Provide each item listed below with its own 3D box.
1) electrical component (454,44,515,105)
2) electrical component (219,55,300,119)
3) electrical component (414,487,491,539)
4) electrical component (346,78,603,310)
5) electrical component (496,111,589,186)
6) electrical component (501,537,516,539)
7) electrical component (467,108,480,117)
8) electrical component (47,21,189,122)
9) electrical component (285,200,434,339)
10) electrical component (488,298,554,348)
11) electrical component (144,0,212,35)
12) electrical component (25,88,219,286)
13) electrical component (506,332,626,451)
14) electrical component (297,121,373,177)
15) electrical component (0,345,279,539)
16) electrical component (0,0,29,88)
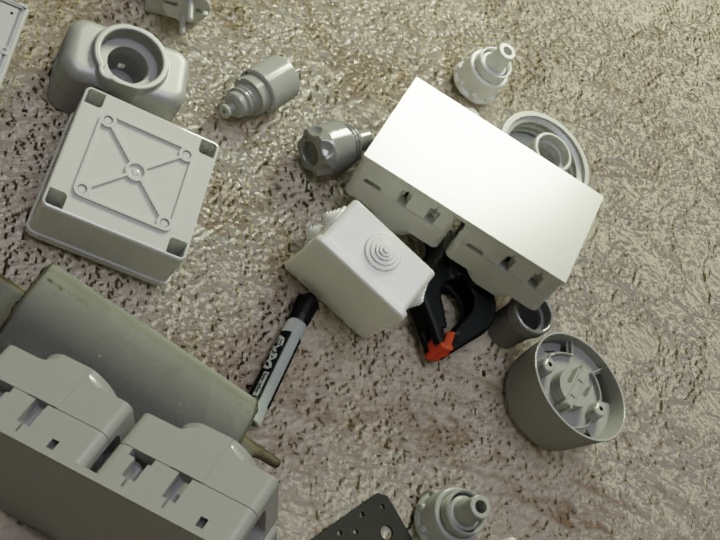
[{"bbox_3d":[0.121,-0.188,1.008,0.048,0.062,0.048,13,62,-24],"label":"electrical component"},{"bbox_3d":[-0.084,-0.146,0.884,0.040,0.040,0.078,51,53,0],"label":"electrical component"},{"bbox_3d":[0.074,0.183,0.804,0.048,0.062,0.048,13,62,-24],"label":"electrical component"},{"bbox_3d":[0.094,-0.060,0.891,0.186,0.060,0.105,32,53,-1],"label":"electrical component"},{"bbox_3d":[0.160,-0.094,0.986,0.108,0.060,0.108,12,62,-24],"label":"electrical component"},{"bbox_3d":[0.113,0.238,0.812,0.043,0.043,0.062,-23,81,-35],"label":"electrical component"},{"bbox_3d":[0.073,-0.128,0.965,0.078,0.040,0.040,2,67,-29],"label":"electrical component"},{"bbox_3d":[-0.182,-0.146,0.817,0.095,0.059,0.053,15,61,-23],"label":"electrical component"},{"bbox_3d":[0.000,0.000,0.828,0.100,0.100,0.048,43,66,-6],"label":"electrical component"},{"bbox_3d":[0.135,0.043,0.915,0.040,0.046,0.040,13,62,-24],"label":"electrical component"},{"bbox_3d":[-0.139,-0.225,0.864,0.047,0.083,0.075,10,63,-26],"label":"electrical component"},{"bbox_3d":[-0.171,-0.059,0.783,0.109,0.056,0.108,23,58,-19],"label":"electrical component"},{"bbox_3d":[0.173,0.102,0.898,0.099,0.064,0.099,12,62,-24],"label":"electrical component"},{"bbox_3d":[-0.018,-0.104,0.900,0.062,0.043,0.043,-19,78,-36],"label":"electrical component"},{"bbox_3d":[-0.140,0.126,0.637,0.186,0.105,0.060,23,50,15],"label":"electrical component"},{"bbox_3d":[-0.283,-0.148,0.763,0.062,0.061,0.096,20,67,-20],"label":"electrical component"}]
